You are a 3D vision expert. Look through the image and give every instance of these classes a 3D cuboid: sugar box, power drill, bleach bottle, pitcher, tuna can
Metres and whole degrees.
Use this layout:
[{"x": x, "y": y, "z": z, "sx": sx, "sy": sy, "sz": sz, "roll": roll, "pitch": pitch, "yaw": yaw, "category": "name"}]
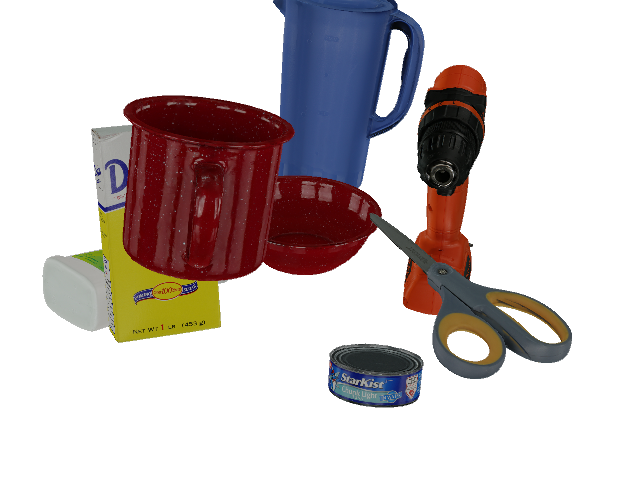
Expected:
[{"x": -0.136, "y": -0.009, "z": 0.894, "sx": 0.093, "sy": 0.176, "sz": 0.048, "roll": -8, "pitch": 17, "yaw": -19, "category": "sugar box"}, {"x": 0.104, "y": -0.034, "z": 0.888, "sx": 0.057, "sy": 0.188, "sz": 0.184, "roll": 9, "pitch": 31, "yaw": 9, "category": "power drill"}, {"x": -0.184, "y": 0.032, "z": 1.223, "sx": 0.103, "sy": 0.068, "sz": 0.250, "roll": 24, "pitch": 28, "yaw": 37, "category": "bleach bottle"}, {"x": 0.022, "y": -0.178, "z": 1.287, "sx": 0.144, "sy": 0.243, "sz": 0.149, "roll": -7, "pitch": 28, "yaw": -26, "category": "pitcher"}, {"x": 0.050, "y": 0.122, "z": 0.971, "sx": 0.086, "sy": 0.034, "sz": 0.086, "roll": 4, "pitch": 11, "yaw": -1, "category": "tuna can"}]

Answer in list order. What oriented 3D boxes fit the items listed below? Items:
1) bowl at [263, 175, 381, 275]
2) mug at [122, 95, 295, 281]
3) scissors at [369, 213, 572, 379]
[{"x": -0.019, "y": -0.010, "z": 1.110, "sx": 0.162, "sy": 0.055, "sz": 0.162, "roll": 3, "pitch": 29, "yaw": -2, "category": "bowl"}, {"x": -0.064, "y": -0.024, "z": 0.581, "sx": 0.093, "sy": 0.081, "sz": 0.117, "roll": 5, "pitch": 21, "yaw": -12, "category": "mug"}, {"x": 0.075, "y": 0.036, "z": 0.726, "sx": 0.096, "sy": 0.016, "sz": 0.202, "roll": -28, "pitch": 41, "yaw": -35, "category": "scissors"}]
